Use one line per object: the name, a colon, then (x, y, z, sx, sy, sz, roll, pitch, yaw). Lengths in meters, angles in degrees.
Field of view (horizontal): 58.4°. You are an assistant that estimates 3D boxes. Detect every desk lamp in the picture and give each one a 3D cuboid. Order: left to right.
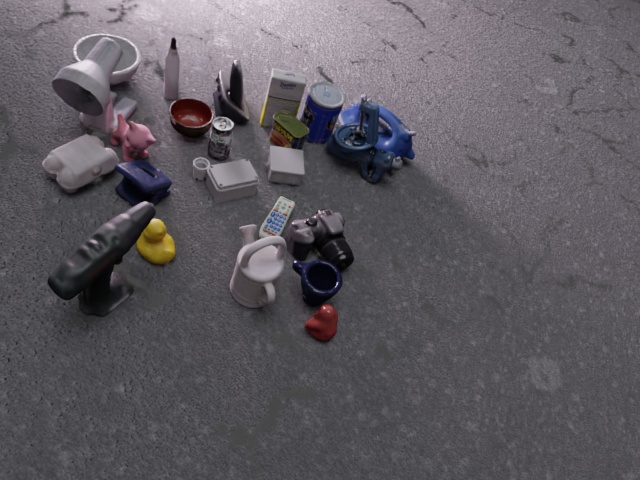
desk lamp: (-0.525, -0.356, 1.353, 0.118, 0.213, 0.203, 22, 50, -2)

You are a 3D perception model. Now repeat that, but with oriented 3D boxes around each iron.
iron: (0.161, -0.322, 1.614, 0.258, 0.141, 0.119, 43, 53, 15)

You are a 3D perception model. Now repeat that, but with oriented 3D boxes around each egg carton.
egg carton: (-0.541, -0.174, 1.304, 0.107, 0.069, 0.150, 39, 52, 11)

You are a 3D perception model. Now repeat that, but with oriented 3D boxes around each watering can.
watering can: (-0.131, 0.048, 1.201, 0.101, 0.194, 0.172, -33, 70, -35)

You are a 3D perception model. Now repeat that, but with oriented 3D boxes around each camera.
camera: (0.012, 0.005, 1.343, 0.143, 0.100, 0.136, -16, 61, -28)

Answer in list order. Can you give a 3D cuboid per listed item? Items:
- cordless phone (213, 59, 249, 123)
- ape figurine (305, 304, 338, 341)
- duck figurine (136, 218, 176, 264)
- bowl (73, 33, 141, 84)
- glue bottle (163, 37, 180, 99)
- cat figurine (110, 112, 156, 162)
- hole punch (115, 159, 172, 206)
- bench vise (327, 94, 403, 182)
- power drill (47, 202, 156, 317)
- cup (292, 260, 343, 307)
cordless phone: (-0.227, -0.419, 1.523, 0.094, 0.185, 0.147, -4, 56, -21)
ape figurine: (0.009, 0.169, 1.224, 0.078, 0.092, 0.076, -9, 58, -25)
duck figurine: (-0.352, -0.005, 1.233, 0.078, 0.086, 0.104, -28, 67, -33)
bowl: (-0.560, -0.464, 1.512, 0.168, 0.074, 0.167, 10, 52, -12)
glue bottle: (-0.389, -0.459, 1.504, 0.037, 0.173, 0.078, -2, 55, -20)
cat figurine: (-0.445, -0.249, 1.363, 0.067, 0.117, 0.127, -30, 68, -34)
hole punch: (-0.405, -0.140, 1.312, 0.108, 0.091, 0.101, 35, 51, 8)
bench vise: (0.136, -0.275, 1.520, 0.207, 0.219, 0.121, 19, 51, -5)
power drill: (-0.407, 0.048, 1.094, 0.075, 0.208, 0.230, 36, 51, 9)
cup: (-0.017, 0.099, 1.266, 0.117, 0.095, 0.092, 30, 51, 4)
